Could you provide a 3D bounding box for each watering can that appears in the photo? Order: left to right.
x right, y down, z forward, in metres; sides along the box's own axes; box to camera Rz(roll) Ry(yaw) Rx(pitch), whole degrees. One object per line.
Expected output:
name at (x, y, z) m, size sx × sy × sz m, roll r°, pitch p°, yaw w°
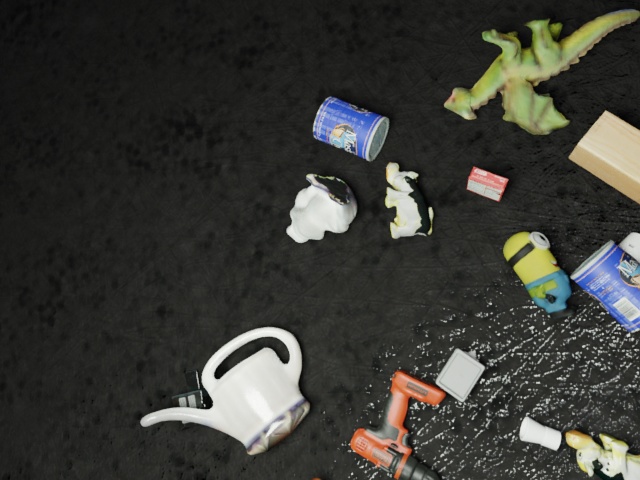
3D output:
watering can at (-0.170, 0.335, 1.052) m, size 0.350 × 0.102 × 0.227 m, roll -36°, pitch 72°, yaw -12°

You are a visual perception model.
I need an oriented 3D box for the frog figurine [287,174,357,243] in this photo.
frog figurine at (0.003, -0.057, 1.137) m, size 0.138 × 0.125 × 0.156 m, roll 31°, pitch 122°, yaw 9°

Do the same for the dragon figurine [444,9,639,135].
dragon figurine at (0.472, -0.346, 1.101) m, size 0.409 × 0.123 × 0.242 m, roll -5°, pitch 93°, yaw 14°
